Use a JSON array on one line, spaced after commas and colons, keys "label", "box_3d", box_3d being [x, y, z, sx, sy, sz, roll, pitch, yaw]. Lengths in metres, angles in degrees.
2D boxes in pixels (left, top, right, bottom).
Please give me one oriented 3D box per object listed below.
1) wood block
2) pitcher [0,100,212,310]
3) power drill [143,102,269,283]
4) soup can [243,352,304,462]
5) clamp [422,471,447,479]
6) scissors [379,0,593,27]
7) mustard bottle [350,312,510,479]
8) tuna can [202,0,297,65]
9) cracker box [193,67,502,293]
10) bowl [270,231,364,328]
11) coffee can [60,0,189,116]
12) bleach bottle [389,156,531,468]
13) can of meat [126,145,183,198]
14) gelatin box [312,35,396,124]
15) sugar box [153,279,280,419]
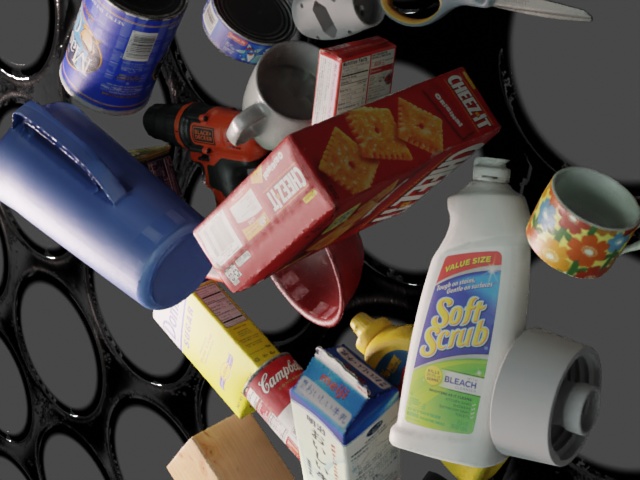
[{"label": "wood block", "box_3d": [-0.076, 0.313, 1.231, 0.206, 0.090, 0.090, 54, 137, 15]}, {"label": "pitcher", "box_3d": [-0.226, -0.039, 1.115, 0.243, 0.149, 0.145, 36, 111, 26]}, {"label": "power drill", "box_3d": [-0.118, -0.054, 1.139, 0.185, 0.057, 0.188, 14, 117, 43]}, {"label": "soup can", "box_3d": [-0.025, 0.179, 1.135, 0.102, 0.068, 0.069, 46, 135, 22]}, {"label": "clamp", "box_3d": [0.143, 0.254, 0.962, 0.164, 0.036, 0.210, 48, 168, -32]}, {"label": "scissors", "box_3d": [0.123, -0.213, 0.845, 0.202, 0.016, 0.096, 6, 111, 45]}, {"label": "mustard bottle", "box_3d": [0.099, 0.135, 0.992, 0.192, 0.058, 0.096, 44, 138, 25]}, {"label": "tuna can", "box_3d": [-0.066, -0.205, 0.996, 0.086, 0.085, 0.034, 55, 139, 14]}, {"label": "cracker box", "box_3d": [0.024, -0.048, 0.872, 0.072, 0.213, 0.164, 58, 139, 7]}, {"label": "bowl", "box_3d": [-0.007, 0.001, 1.028, 0.162, 0.055, 0.162, 45, 152, 31]}, {"label": "coffee can", "box_3d": [-0.209, -0.217, 1.130, 0.103, 0.102, 0.140, 51, 136, 18]}, {"label": "bleach bottle", "box_3d": [0.123, 0.056, 0.893, 0.103, 0.067, 0.251, 9, 95, 33]}, {"label": "can of meat", "box_3d": [-0.205, -0.060, 1.231, 0.102, 0.057, 0.084, -1, 108, 47]}, {"label": "gelatin box", "box_3d": [0.029, -0.130, 0.938, 0.030, 0.073, 0.089, 29, 126, 36]}, {"label": "sugar box", "box_3d": [-0.121, 0.110, 1.223, 0.176, 0.048, 0.093, 42, 133, 24]}]
